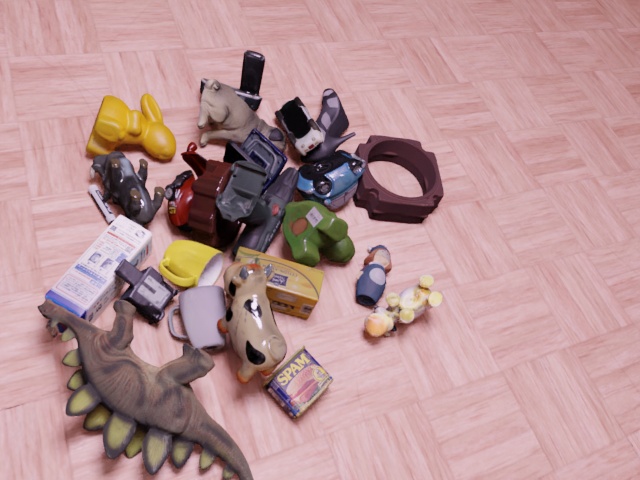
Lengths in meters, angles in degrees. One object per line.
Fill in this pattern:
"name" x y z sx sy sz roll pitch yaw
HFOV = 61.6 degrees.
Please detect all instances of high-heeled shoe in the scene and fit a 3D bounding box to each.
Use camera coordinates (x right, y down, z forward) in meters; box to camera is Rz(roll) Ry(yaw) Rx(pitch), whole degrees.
"high-heeled shoe" -0.001 -0.279 1.319 0.145 0.086 0.249 -24 44 5

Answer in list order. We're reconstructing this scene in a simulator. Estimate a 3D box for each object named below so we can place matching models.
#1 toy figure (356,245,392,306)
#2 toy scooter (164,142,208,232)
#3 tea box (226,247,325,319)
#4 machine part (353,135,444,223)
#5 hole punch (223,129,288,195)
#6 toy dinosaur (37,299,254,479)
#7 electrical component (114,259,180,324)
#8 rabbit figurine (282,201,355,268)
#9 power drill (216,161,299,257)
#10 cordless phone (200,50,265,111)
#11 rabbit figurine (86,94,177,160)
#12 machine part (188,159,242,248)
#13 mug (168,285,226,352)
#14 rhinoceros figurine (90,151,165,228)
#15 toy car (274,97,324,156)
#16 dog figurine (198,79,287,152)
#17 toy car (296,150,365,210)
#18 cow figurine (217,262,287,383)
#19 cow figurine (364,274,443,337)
"toy figure" 0.117 0.065 1.122 0.064 0.058 0.154 50 46 -31
"toy scooter" -0.254 -0.114 1.080 0.075 0.135 0.184 3 43 33
"tea box" -0.087 0.084 1.023 0.170 0.098 0.068 18 55 -7
"machine part" 0.178 -0.145 1.256 0.201 0.087 0.201 4 58 -12
"hole punch" -0.143 -0.160 1.151 0.142 0.115 0.092 42 54 8
"toy dinosaur" -0.259 0.248 0.848 0.471 0.105 0.198 35 73 -1
"electrical component" -0.317 0.086 0.952 0.119 0.048 0.075 41 52 -24
"rabbit figurine" -0.002 -0.003 1.093 0.121 0.170 0.159 -52 50 3
"power drill" -0.117 -0.077 1.041 0.086 0.207 0.232 22 78 11
"cordless phone" -0.199 -0.366 1.227 0.147 0.184 0.089 17 60 -6
"rabbit figurine" -0.389 -0.228 1.144 0.173 0.122 0.162 20 44 -21
"machine part" -0.194 -0.071 1.043 0.056 0.179 0.179 15 54 12
"mug" -0.216 0.146 0.959 0.110 0.080 0.107 -16 68 -1
"rhinoceros figurine" -0.380 -0.107 1.053 0.073 0.112 0.190 -19 59 -44
"toy car" -0.050 -0.269 1.252 0.073 0.056 0.202 -34 43 7
"dog figurine" -0.163 -0.267 1.188 0.191 0.172 0.121 10 67 -2
"toy car" 0.026 -0.124 1.184 0.162 0.102 0.109 -29 37 -15
"cow figurine" -0.114 0.123 0.900 0.085 0.127 0.195 0 56 -42
"cow figurine" 0.158 0.139 1.073 0.167 0.098 0.068 -28 75 -10
